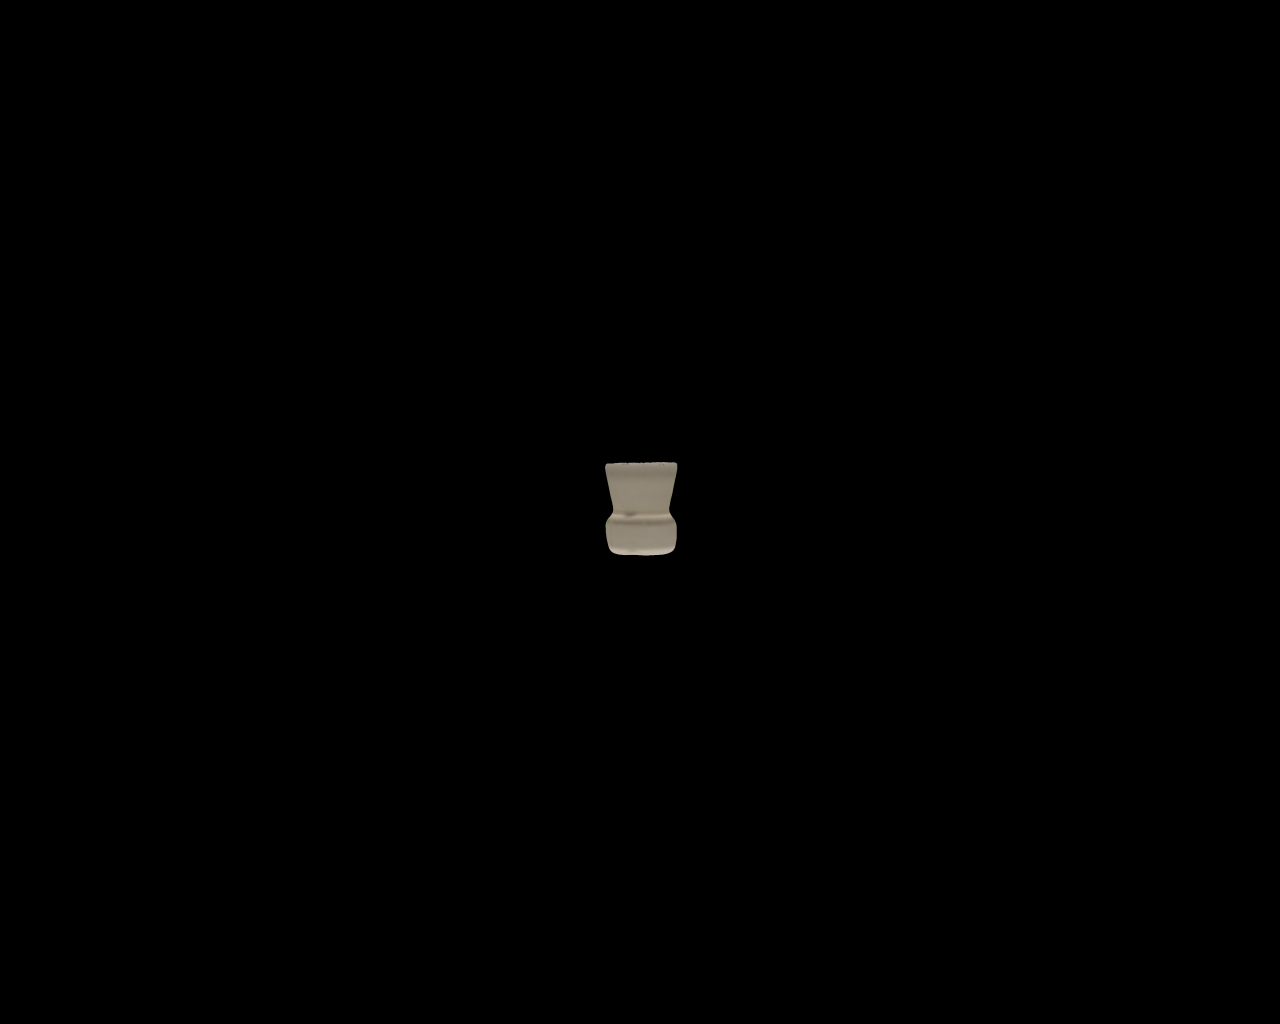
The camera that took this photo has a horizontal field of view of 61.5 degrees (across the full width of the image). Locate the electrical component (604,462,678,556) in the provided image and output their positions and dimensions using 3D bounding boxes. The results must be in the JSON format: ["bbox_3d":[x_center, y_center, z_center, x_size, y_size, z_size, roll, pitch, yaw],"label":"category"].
[{"bbox_3d":[0.001,-0.003,0.650,0.045,0.055,0.045,0,4,0],"label":"electrical component"}]
